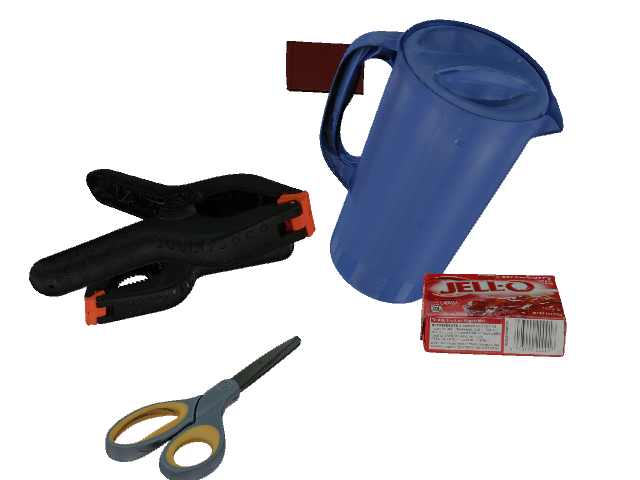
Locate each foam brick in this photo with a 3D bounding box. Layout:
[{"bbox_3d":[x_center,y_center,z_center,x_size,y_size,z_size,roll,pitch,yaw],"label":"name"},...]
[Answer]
[{"bbox_3d":[0.004,-0.178,1.098,0.078,0.051,0.053,2,11,-6],"label":"foam brick"}]

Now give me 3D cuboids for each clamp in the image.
[{"bbox_3d":[-0.149,0.014,0.988,0.165,0.036,0.209,25,37,31],"label":"clamp"},{"bbox_3d":[-0.092,-0.005,0.655,0.172,0.039,0.120,0,42,22],"label":"clamp"}]

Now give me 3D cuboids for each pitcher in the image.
[{"bbox_3d":[0.083,-0.064,0.931,0.144,0.149,0.243,-11,-38,-34],"label":"pitcher"}]

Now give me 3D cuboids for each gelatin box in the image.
[{"bbox_3d":[0.110,0.046,0.689,0.089,0.030,0.073,2,19,6],"label":"gelatin box"}]

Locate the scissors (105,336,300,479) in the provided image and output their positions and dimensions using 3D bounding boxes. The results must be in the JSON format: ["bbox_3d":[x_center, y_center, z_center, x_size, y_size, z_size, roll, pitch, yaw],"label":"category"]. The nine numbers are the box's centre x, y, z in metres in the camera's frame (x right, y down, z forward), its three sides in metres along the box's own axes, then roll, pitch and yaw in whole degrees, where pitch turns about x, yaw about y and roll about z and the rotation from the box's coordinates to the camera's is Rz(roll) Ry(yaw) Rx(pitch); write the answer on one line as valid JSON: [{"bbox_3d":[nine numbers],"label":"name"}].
[{"bbox_3d":[-0.067,0.129,0.819,0.201,0.016,0.096,-20,35,-34],"label":"scissors"}]
